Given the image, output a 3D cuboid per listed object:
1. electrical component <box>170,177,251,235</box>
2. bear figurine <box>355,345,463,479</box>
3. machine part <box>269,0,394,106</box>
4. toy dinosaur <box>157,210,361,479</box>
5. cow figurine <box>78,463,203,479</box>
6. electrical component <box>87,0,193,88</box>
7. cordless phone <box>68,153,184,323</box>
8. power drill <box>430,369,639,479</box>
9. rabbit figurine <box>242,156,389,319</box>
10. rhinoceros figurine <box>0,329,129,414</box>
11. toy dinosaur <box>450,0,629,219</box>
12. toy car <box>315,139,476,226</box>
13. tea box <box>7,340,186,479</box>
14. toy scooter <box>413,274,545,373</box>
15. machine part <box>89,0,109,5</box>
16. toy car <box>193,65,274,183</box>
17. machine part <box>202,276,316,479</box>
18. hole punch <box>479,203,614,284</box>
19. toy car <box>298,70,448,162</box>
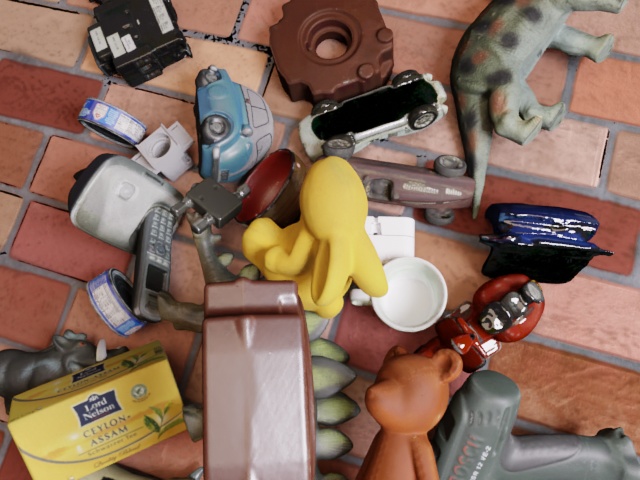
[{"bbox_3d":[-0.131,-0.047,0.655,0.063,0.021,0.094,38,58,14],"label":"electrical component"},{"bbox_3d":[0.067,0.199,0.524,0.132,0.120,0.195,13,80,-36],"label":"bear figurine"},{"bbox_3d":[0.015,-0.267,0.744,0.179,0.056,0.179,-2,76,7],"label":"machine part"},{"bbox_3d":[-0.057,0.171,0.626,0.199,0.105,0.471,-20,80,-2],"label":"toy dinosaur"},{"bbox_3d":[-0.218,0.307,0.623,0.195,0.085,0.127,21,86,11],"label":"cow figurine"},{"bbox_3d":[-0.266,-0.293,0.780,0.134,0.058,0.115,-23,74,1],"label":"electrical component"},{"bbox_3d":[-0.236,0.003,0.652,0.089,0.146,0.184,-17,62,21],"label":"cordless phone"},{"bbox_3d":[0.211,0.254,0.574,0.207,0.086,0.231,9,107,6],"label":"power drill"},{"bbox_3d":[-0.001,-0.002,0.562,0.122,0.173,0.162,-4,49,-26],"label":"rabbit figurine"},{"bbox_3d":[-0.330,0.170,0.675,0.190,0.073,0.112,-5,66,7],"label":"rhinoceros figurine"},{"bbox_3d":[0.245,-0.240,0.687,0.192,0.131,0.404,38,90,29],"label":"toy dinosaur"},{"bbox_3d":[0.088,-0.068,0.668,0.202,0.089,0.053,12,36,9],"label":"toy car"},{"bbox_3d":[-0.246,0.196,0.612,0.170,0.068,0.098,-21,110,-19],"label":"tea box"},{"bbox_3d":[0.181,0.096,0.599,0.184,0.135,0.075,-34,74,-4],"label":"toy scooter"},{"bbox_3d":[-0.347,-0.419,0.829,0.084,0.039,0.139,-43,78,1],"label":"machine part"},{"bbox_3d":[-0.114,-0.149,0.715,0.103,0.109,0.162,-1,63,-17],"label":"toy car"},{"bbox_3d":[-0.058,0.140,0.483,0.087,0.201,0.201,-3,78,-9],"label":"machine part"},{"bbox_3d":[0.254,-0.009,0.631,0.142,0.115,0.092,9,70,8],"label":"hole punch"},{"bbox_3d":[0.070,-0.163,0.714,0.202,0.056,0.073,-19,69,0],"label":"toy car"}]
